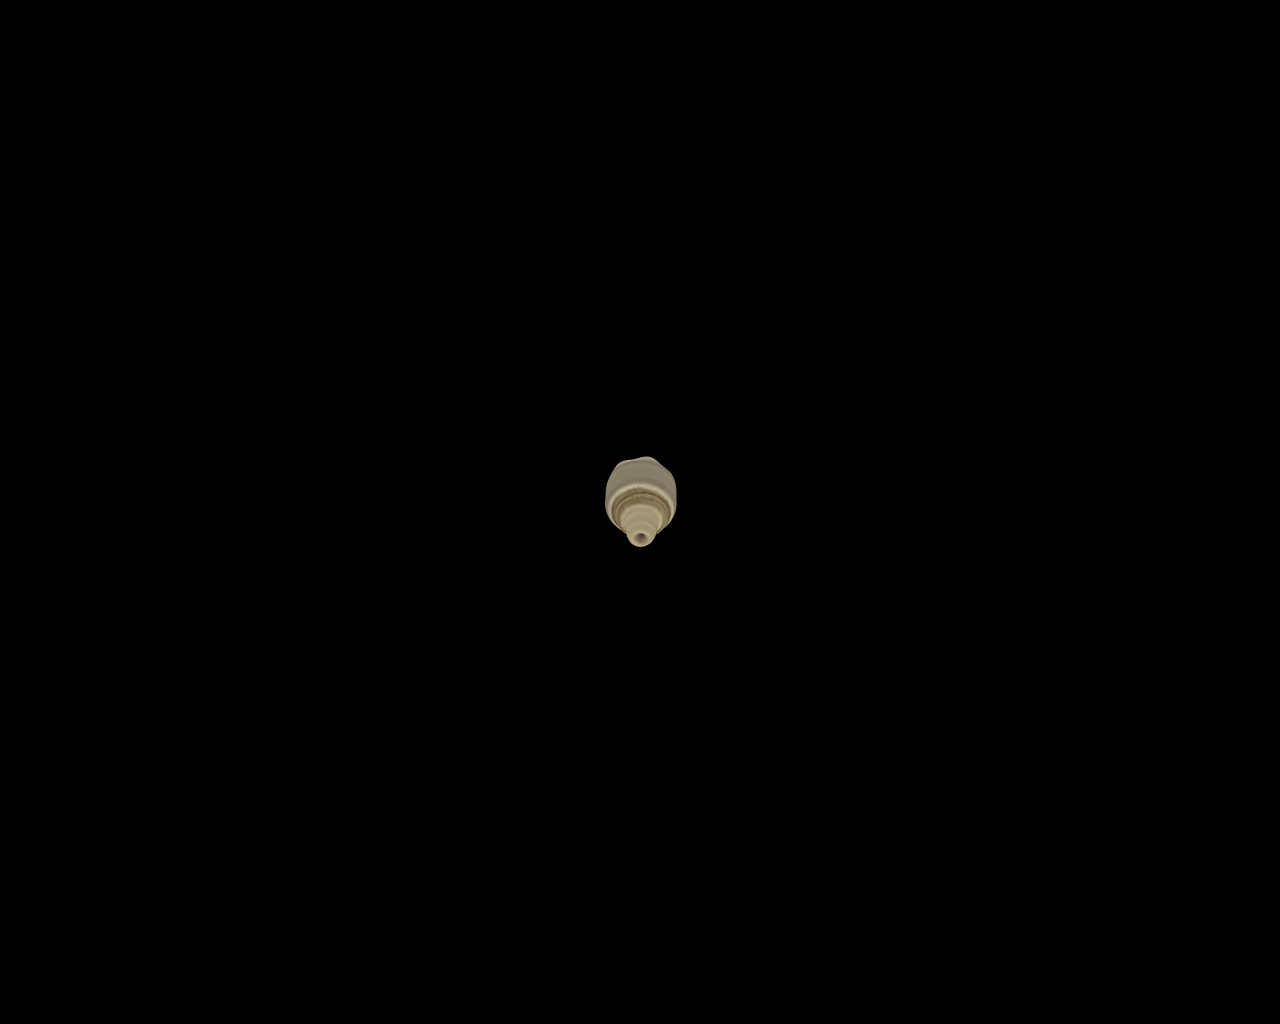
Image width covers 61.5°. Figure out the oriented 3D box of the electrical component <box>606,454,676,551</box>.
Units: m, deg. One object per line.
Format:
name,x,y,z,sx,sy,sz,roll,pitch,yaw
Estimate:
electrical component,0.001,-0.003,0.650,0.043,0.043,0.062,0,37,0
